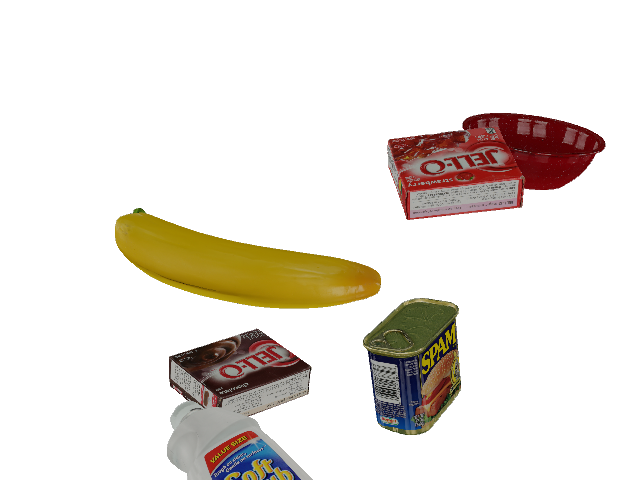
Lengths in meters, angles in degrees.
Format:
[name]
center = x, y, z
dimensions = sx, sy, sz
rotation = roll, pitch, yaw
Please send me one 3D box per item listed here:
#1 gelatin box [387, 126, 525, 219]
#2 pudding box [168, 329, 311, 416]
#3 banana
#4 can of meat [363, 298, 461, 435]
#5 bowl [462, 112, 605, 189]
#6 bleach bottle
[gelatin box]
center = 0.100, -0.052, 0.796
dimensions = 0.089, 0.030, 0.073
rotation = -7, 37, -4
[pudding box]
center = -0.079, 0.133, 1.052
dimensions = 0.113, 0.039, 0.090
rotation = -17, 31, -36
[banana]
center = -0.061, 0.010, 0.673
dimensions = 0.198, 0.037, 0.069
rotation = 17, 35, 27
[can of meat]
center = 0.085, 0.111, 0.946
dimensions = 0.058, 0.084, 0.101
rotation = 7, 26, 31
[bowl]
center = 0.238, -0.098, 1.218
dimensions = 0.162, 0.055, 0.162
rotation = 5, 22, -2
[bleach bottle]
center = -0.058, 0.201, 0.818
dimensions = 0.102, 0.068, 0.251
rotation = -19, 32, -26
